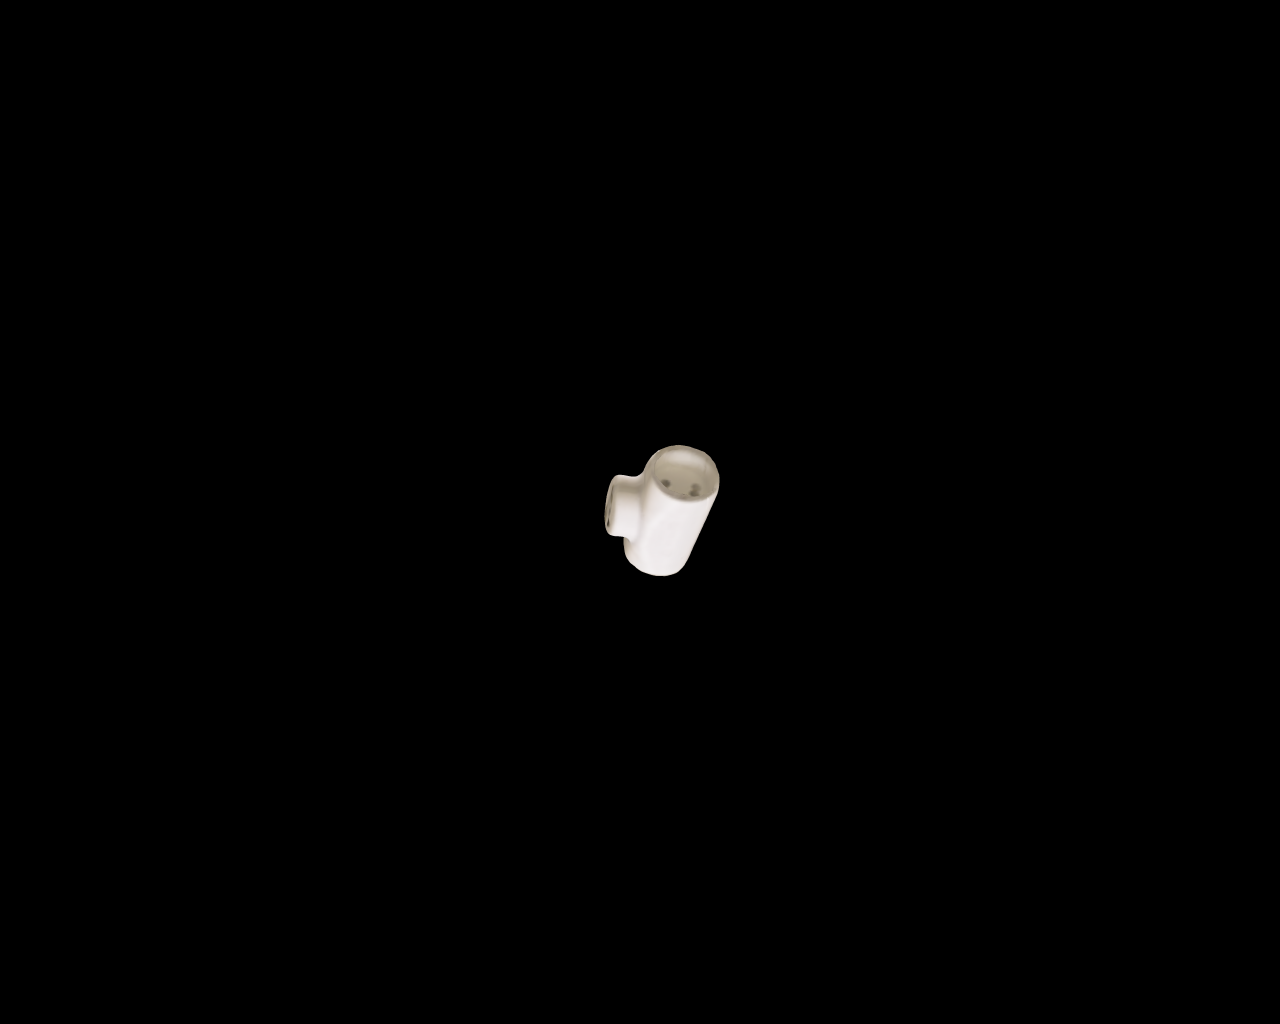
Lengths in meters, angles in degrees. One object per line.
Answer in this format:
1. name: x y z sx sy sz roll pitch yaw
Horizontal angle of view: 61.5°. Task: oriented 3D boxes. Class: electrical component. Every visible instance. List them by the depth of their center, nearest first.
1. electrical component: 0.001 -0.003 0.650 0.079 0.044 0.077 8 -39 -10
